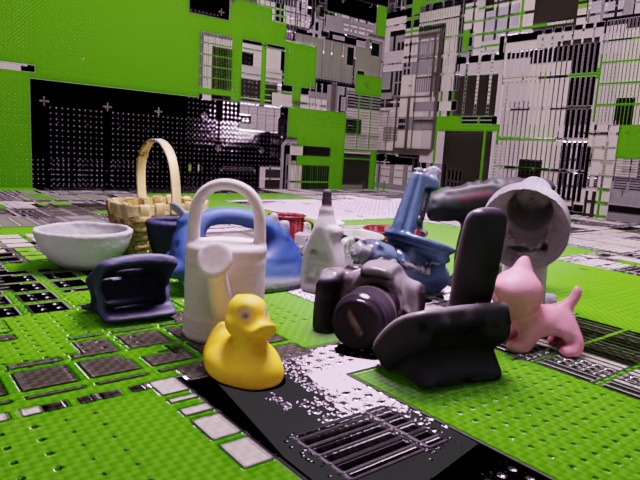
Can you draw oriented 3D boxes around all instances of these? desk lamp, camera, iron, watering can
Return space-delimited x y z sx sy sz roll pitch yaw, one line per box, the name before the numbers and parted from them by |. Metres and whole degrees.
desk lamp | 0.308 0.013 0.861 0.117 0.213 0.204 7 10 22
camera | 0.051 0.077 0.719 0.142 0.101 0.137 7 10 22
iron | -0.130 0.010 0.948 0.259 0.141 0.118 0 10 -23
watering can | -0.112 0.024 0.696 0.101 0.194 0.172 -1 10 -23

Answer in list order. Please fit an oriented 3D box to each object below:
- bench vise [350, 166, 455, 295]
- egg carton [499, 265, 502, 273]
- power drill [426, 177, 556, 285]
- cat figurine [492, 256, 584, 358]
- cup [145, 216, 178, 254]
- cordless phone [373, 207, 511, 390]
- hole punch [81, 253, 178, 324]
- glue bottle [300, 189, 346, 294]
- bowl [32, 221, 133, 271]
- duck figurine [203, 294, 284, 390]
bench vise | 0.146 -0.010 0.924 0.121 0.220 0.208 9 11 33
egg carton | 0.364 0.040 1.172 0.150 0.069 0.107 1 9 -15
power drill | 0.306 -0.015 1.050 0.229 0.208 0.075 3 9 -1
cat figurine | 0.269 0.081 0.724 0.128 0.118 0.067 3 9 -1
cup | -0.268 0.009 1.050 0.092 0.095 0.117 -3 11 -37
cordless phone | 0.137 0.055 0.617 0.148 0.185 0.093 -2 11 -31
hole punch | -0.254 0.056 0.766 0.109 0.091 0.100 -3 11 -36
glue bottle | 0.009 0.003 0.938 0.077 0.173 0.037 10 11 35
bowl | -0.422 0.014 1.025 0.167 0.075 0.167 3 9 0
duck figurine | -0.079 0.097 0.591 0.078 0.086 0.104 -4 12 -39
